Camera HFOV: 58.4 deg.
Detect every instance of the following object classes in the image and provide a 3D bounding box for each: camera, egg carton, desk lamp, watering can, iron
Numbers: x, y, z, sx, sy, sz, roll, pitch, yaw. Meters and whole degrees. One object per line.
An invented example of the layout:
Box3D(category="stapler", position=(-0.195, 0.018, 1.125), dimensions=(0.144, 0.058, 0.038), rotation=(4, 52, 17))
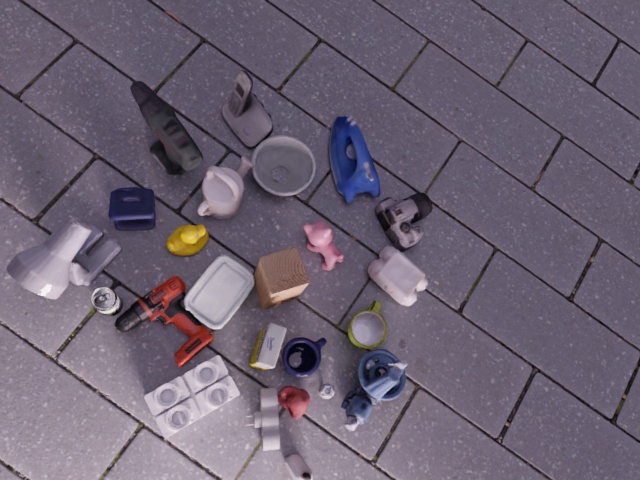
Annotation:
Box3D(category="camera", position=(0.238, -0.062, 1.509), dimensions=(0.137, 0.100, 0.143), rotation=(-26, 81, -17))
Box3D(category="egg carton", position=(0.200, 0.093, 1.474), dimensions=(0.150, 0.069, 0.107), rotation=(40, 71, 2))
Box3D(category="desk lamp", position=(-0.560, 0.036, 1.263), dimensions=(0.118, 0.213, 0.203), rotation=(37, 71, 1))
Box3D(category="watering can", position=(-0.231, -0.132, 1.386), dimensions=(0.101, 0.194, 0.173), rotation=(20, 72, -5))
Box3D(category="iron", position=(0.090, -0.238, 1.508), dimensions=(0.119, 0.141, 0.258), rotation=(-12, 77, -14))

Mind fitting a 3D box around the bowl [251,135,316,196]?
Box3D(category="bowl", position=(-0.097, -0.183, 1.490), dimensions=(0.167, 0.074, 0.167), rotation=(3, 74, -10))

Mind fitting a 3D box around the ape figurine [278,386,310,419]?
Box3D(category="ape figurine", position=(-0.057, 0.377, 1.331), dimensions=(0.076, 0.092, 0.078), rotation=(-7, 76, -13))

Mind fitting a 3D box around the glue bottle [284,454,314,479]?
Box3D(category="glue bottle", position=(-0.038, 0.513, 1.254), dimensions=(0.037, 0.173, 0.078), rotation=(-27, 81, -17))

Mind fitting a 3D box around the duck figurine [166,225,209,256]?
Box3D(category="duck figurine", position=(-0.321, -0.007, 1.390), dimensions=(0.105, 0.086, 0.077), rotation=(-23, 80, -16))

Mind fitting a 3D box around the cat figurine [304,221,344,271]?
Box3D(category="cat figurine", position=(0.013, 0.005, 1.436), dimensions=(0.067, 0.117, 0.128), rotation=(-39, 85, -18))

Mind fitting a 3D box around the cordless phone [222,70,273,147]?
Box3D(category="cordless phone", position=(-0.179, -0.335, 1.458), dimensions=(0.094, 0.185, 0.147), rotation=(-38, 84, -18))

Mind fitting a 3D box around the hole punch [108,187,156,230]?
Box3D(category="hole punch", position=(-0.454, -0.082, 1.382), dimensions=(0.109, 0.091, 0.101), rotation=(-4, 75, -12))

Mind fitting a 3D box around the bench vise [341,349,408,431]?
Box3D(category="bench vise", position=(0.138, 0.344, 1.312), dimensions=(0.121, 0.219, 0.207), rotation=(18, 72, -5))

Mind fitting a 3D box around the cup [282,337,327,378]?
Box3D(category="cup", position=(-0.040, 0.274, 1.362), dimensions=(0.118, 0.095, 0.091), rotation=(-35, 83, -18))

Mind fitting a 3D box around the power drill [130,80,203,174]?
Box3D(category="power drill", position=(-0.370, -0.250, 1.384), dimensions=(0.076, 0.208, 0.229), rotation=(-40, 85, -18))
